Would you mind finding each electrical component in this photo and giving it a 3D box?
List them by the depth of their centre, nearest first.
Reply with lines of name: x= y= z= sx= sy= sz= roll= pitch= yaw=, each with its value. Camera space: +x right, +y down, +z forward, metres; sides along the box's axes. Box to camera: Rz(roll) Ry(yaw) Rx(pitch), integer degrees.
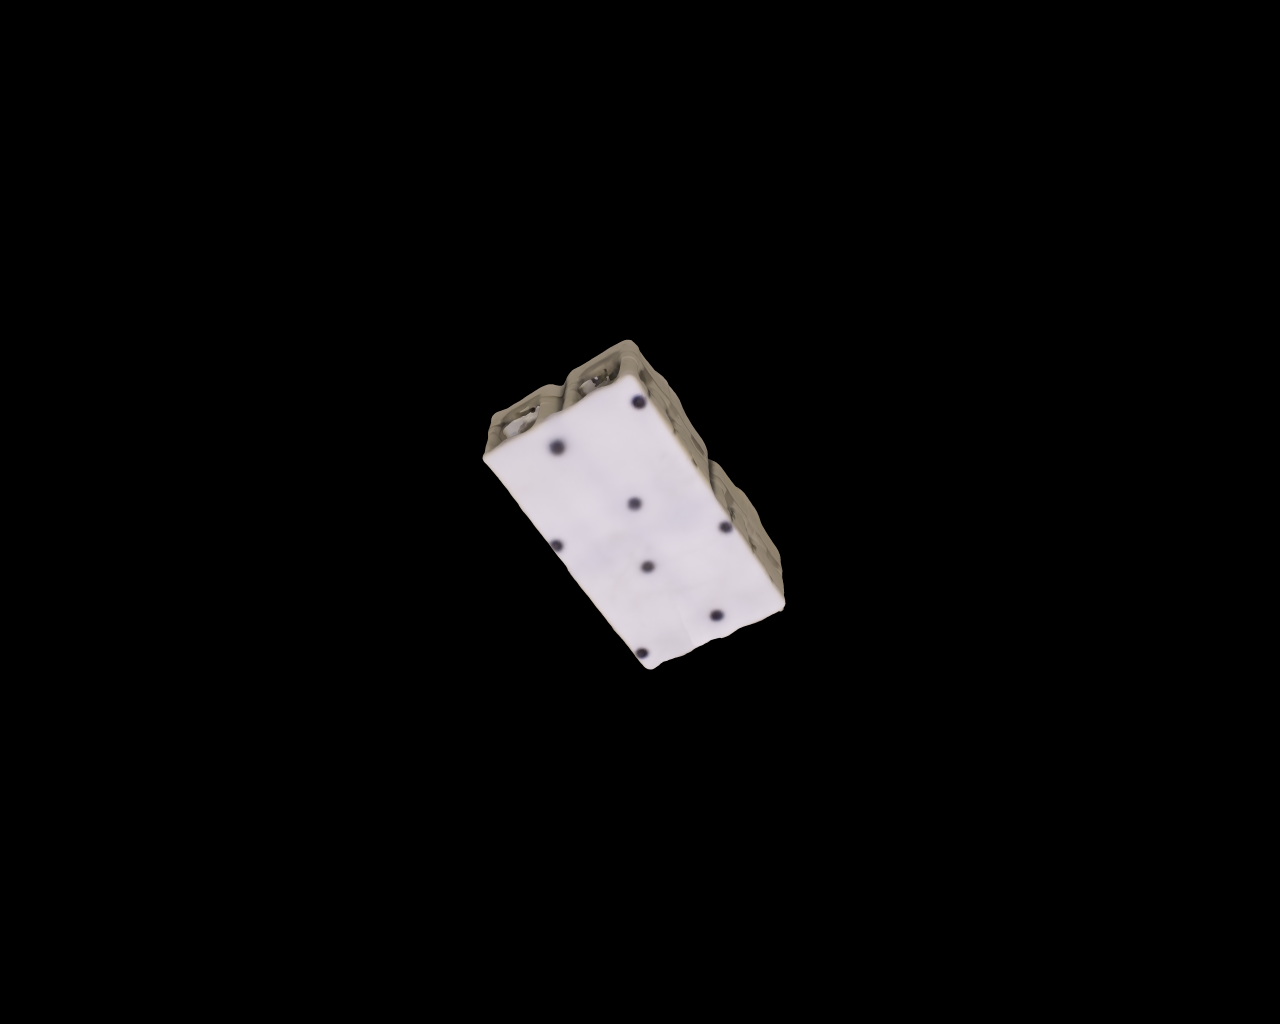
electrical component: x=0.001 y=-0.003 z=0.650 sx=0.105 sy=0.186 sz=0.060 roll=-28 pitch=28 yaw=16
